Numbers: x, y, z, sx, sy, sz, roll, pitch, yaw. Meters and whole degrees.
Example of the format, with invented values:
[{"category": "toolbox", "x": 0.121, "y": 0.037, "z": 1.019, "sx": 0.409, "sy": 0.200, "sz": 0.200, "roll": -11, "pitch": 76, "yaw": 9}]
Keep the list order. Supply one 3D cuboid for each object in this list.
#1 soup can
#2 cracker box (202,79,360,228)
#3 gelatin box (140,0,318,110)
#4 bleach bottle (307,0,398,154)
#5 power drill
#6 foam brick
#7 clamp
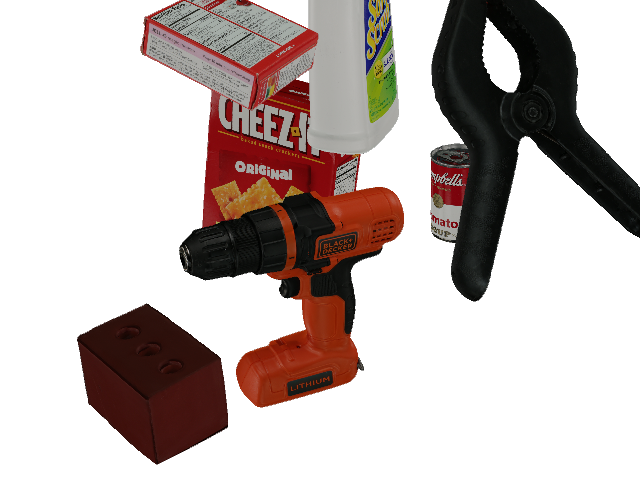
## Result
[{"category": "soup can", "x": 0.165, "y": -0.057, "z": 1.277, "sx": 0.068, "sy": 0.102, "sz": 0.068, "roll": -2, "pitch": 27, "yaw": 1}, {"category": "cracker box", "x": -0.046, "y": -0.069, "z": 1.192, "sx": 0.164, "sy": 0.214, "sz": 0.072, "roll": 19, "pitch": 28, "yaw": 23}, {"category": "gelatin box", "x": -0.058, "y": -0.125, "z": 0.681, "sx": 0.089, "sy": 0.030, "sz": 0.073, "roll": 28, "pitch": 41, "yaw": 17}, {"category": "bleach bottle", "x": 0.023, "y": -0.208, "z": 0.925, "sx": 0.068, "sy": 0.251, "sz": 0.102, "roll": 10, "pitch": 34, "yaw": 24}, {"category": "power drill", "x": -0.026, "y": 0.048, "z": 0.863, "sx": 0.184, "sy": 0.188, "sz": 0.057, "roll": -12, "pitch": 43, "yaw": -22}, {"category": "foam brick", "x": -0.099, "y": 0.083, "z": 0.628, "sx": 0.052, "sy": 0.051, "sz": 0.078, "roll": -25, "pitch": 39, "yaw": -35}, {"category": "clamp", "x": 0.096, "y": -0.055, "z": 0.555, "sx": 0.120, "sy": 0.171, "sz": 0.039, "roll": -27, "pitch": 2, "yaw": -20}]
